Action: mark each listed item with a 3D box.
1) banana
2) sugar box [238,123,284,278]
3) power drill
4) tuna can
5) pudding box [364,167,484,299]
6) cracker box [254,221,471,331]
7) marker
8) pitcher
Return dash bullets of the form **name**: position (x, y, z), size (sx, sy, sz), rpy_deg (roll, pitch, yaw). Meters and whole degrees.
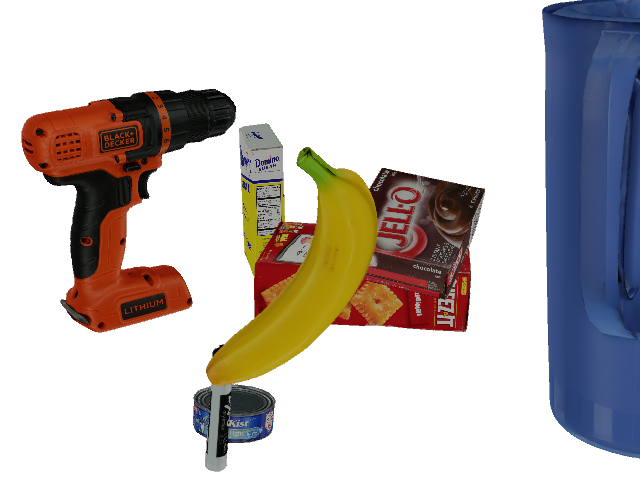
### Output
- **banana**: position (-0.011, 0.024, 0.653), size (0.069, 0.198, 0.037), rpy_deg (16, 37, -11)
- **sugar box**: position (-0.073, -0.047, 1.325), size (0.048, 0.176, 0.093), rpy_deg (-9, 25, -11)
- **power drill**: position (-0.149, -0.029, 0.882), size (0.184, 0.188, 0.057), rpy_deg (-14, 24, -32)
- **tuna can**: position (-0.091, 0.181, 1.120), size (0.086, 0.034, 0.086), rpy_deg (4, 12, -1)
- **pudding box**: position (0.073, -0.008, 0.844), size (0.090, 0.039, 0.113), rpy_deg (14, 37, 16)
- **cracker box**: position (0.048, 0.036, 1.124), size (0.214, 0.072, 0.164), rpy_deg (3, 16, 6)
- **marker**: position (-0.085, 0.141, 0.899), size (0.020, 0.121, 0.020), rpy_deg (5, 26, -3)
- **pitcher**: position (0.178, -0.007, 0.570), size (0.149, 0.243, 0.145), rpy_deg (-5, 18, -13)
